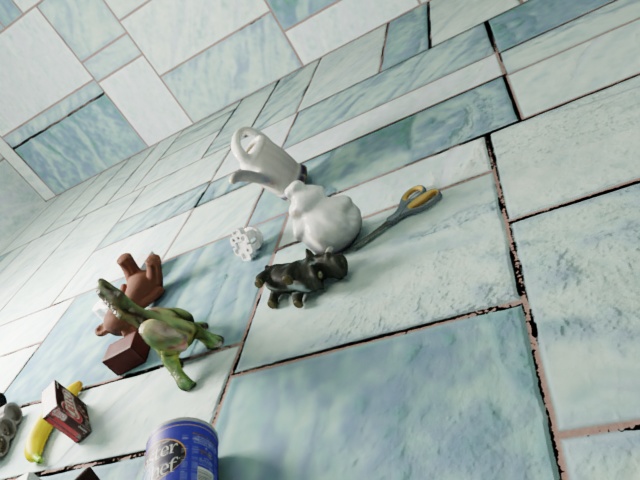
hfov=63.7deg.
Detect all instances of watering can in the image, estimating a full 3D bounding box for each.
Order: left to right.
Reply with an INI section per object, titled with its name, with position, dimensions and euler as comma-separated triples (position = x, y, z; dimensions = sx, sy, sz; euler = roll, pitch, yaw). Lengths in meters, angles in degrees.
[watering can]
position = -0.136, -0.176, 1.307
dimensions = 0.102, 0.222, 0.356
euler = -44, 24, 24

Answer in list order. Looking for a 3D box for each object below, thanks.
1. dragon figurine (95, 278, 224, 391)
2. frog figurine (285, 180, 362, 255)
[dragon figurine]
position = -0.324, 0.144, 0.981
dimensions = 0.123, 0.239, 0.412
euler = -49, 33, -17
[frog figurine]
position = 0.003, -0.052, 1.024
dimensions = 0.136, 0.157, 0.125
euler = -25, 29, 18
